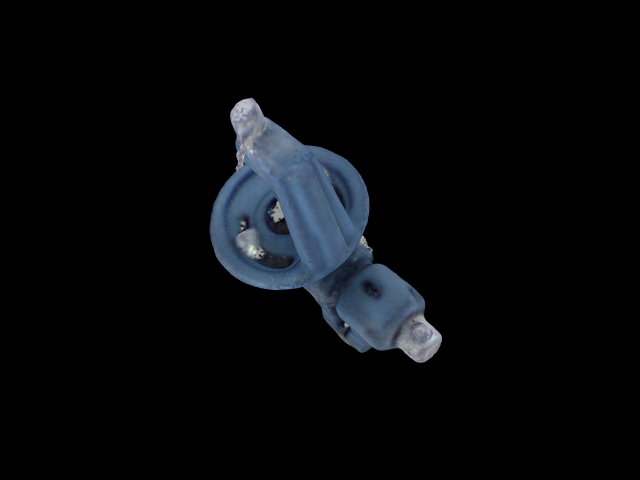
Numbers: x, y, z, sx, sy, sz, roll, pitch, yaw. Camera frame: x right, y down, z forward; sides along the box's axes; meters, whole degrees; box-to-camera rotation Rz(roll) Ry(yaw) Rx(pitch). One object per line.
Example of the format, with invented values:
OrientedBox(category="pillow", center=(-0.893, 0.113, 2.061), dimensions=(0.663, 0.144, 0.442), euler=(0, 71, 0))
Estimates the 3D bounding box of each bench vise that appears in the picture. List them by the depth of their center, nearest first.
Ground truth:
OrientedBox(category="bench vise", center=(0.009, -0.009, 0.403), dimensions=(0.207, 0.220, 0.121), euler=(25, 75, 7))
